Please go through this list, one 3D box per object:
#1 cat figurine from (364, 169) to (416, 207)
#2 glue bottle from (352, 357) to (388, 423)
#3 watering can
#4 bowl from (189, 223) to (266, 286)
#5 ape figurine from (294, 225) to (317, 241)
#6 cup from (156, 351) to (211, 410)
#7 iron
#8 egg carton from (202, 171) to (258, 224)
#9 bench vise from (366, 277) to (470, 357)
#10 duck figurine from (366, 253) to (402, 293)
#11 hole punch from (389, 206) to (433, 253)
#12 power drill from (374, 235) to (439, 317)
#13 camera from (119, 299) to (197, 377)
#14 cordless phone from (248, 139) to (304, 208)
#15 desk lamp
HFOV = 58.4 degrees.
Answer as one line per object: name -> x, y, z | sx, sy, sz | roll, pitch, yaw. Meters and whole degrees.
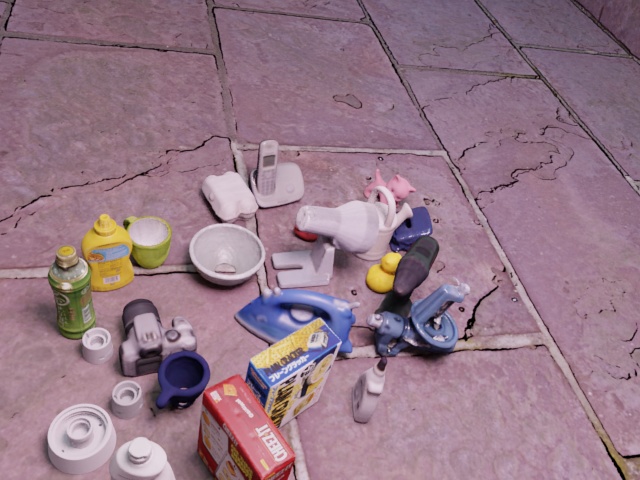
cat figurine -> 0.192, -0.143, 1.556 | 0.127, 0.118, 0.067 | 41, 49, 22
glue bottle -> 0.099, 0.274, 1.083 | 0.037, 0.173, 0.078 | 8, 45, -8
watering can -> 0.144, -0.052, 1.399 | 0.100, 0.194, 0.173 | 40, 49, 22
bowl -> -0.210, 0.045, 1.284 | 0.167, 0.075, 0.167 | 9, 45, -8
ape figurine -> -0.026, -0.047, 1.417 | 0.078, 0.092, 0.076 | -16, 53, -29
cup -> -0.254, 0.272, 1.035 | 0.091, 0.095, 0.118 | 27, 45, 10
iron -> -0.044, 0.149, 1.185 | 0.258, 0.141, 0.118 | 13, 45, -4
egg carton -> -0.228, -0.107, 1.430 | 0.107, 0.069, 0.150 | -18, 54, -30
bench vise -> 0.212, 0.169, 1.186 | 0.208, 0.220, 0.121 | -8, 50, -23
duck figurine -> 0.159, 0.070, 1.361 | 0.077, 0.086, 0.105 | 36, 48, 19
hole punch -> 0.229, -0.030, 1.476 | 0.101, 0.091, 0.108 | 5, 46, -12
power drill -> 0.189, 0.099, 1.255 | 0.075, 0.208, 0.230 | 27, 45, 11
camera -> -0.321, 0.173, 1.107 | 0.143, 0.101, 0.136 | -10, 50, -25
cordless phone -> -0.104, -0.178, 1.454 | 0.148, 0.185, 0.094 | -17, 53, -29
desk lamp -> 0.012, 0.005, 1.291 | 0.204, 0.213, 0.117 | -5, 48, -20
